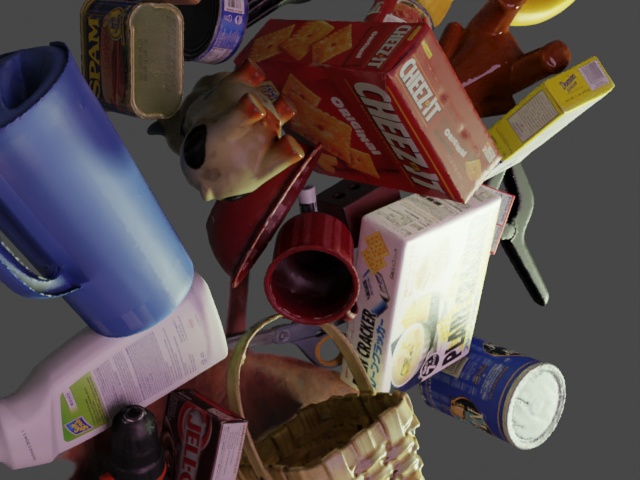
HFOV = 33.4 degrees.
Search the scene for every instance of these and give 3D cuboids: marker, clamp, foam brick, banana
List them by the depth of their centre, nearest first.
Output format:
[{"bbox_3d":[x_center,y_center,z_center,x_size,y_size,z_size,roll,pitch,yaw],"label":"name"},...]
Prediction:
[{"bbox_3d":[-0.019,-0.249,0.988,0.171,0.120,0.039,-36,90,-34],"label":"clamp"},{"bbox_3d":[-0.007,0.001,1.119,0.020,0.020,0.121,-23,116,-33],"label":"marker"},{"bbox_3d":[0.042,-0.035,1.127,0.078,0.053,0.051,-32,121,-29],"label":"foam brick"},{"bbox_3d":[0.269,-0.299,1.257,0.197,0.037,0.069,-45,108,-23],"label":"banana"},{"bbox_3d":[0.223,-0.008,1.291,0.164,0.036,0.210,4,97,-32],"label":"clamp"}]

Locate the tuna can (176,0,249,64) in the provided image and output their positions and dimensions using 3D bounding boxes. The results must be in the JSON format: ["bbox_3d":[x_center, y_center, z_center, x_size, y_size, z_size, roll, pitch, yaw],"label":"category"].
[{"bbox_3d":[-0.100,-0.199,0.943,0.033,0.086,0.086,1,101,-41],"label":"tuna can"}]

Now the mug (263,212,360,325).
[{"bbox_3d":[0.001,0.032,1.070,0.093,0.081,0.117,-34,114,21],"label":"mug"}]

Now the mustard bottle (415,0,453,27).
[{"bbox_3d":[0.133,-0.325,1.119,0.096,0.058,0.191,39,76,-35],"label":"mustard bottle"}]

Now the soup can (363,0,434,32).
[{"bbox_3d":[0.064,-0.190,1.084,0.068,0.069,0.102,44,66,-38],"label":"soup can"}]

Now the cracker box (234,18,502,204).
[{"bbox_3d":[0.041,-0.122,0.995,0.072,0.214,0.164,-52,128,-19],"label":"cracker box"}]

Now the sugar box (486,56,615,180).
[{"bbox_3d":[0.229,-0.126,1.158,0.093,0.176,0.048,-27,83,-34],"label":"sugar box"}]

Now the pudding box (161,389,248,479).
[{"bbox_3d":[-0.118,0.213,1.039,0.039,0.090,0.113,3,100,-41],"label":"pudding box"}]

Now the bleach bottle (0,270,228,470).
[{"bbox_3d":[-0.206,0.123,0.961,0.250,0.068,0.102,-30,119,-28],"label":"bleach bottle"}]

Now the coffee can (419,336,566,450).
[{"bbox_3d":[0.202,0.175,1.259,0.102,0.141,0.103,-12,109,-37],"label":"coffee can"}]

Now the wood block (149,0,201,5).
[{"bbox_3d":[-0.171,-0.287,0.858,0.205,0.090,0.091,37,77,-39],"label":"wood block"}]

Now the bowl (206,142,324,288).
[{"bbox_3d":[-0.061,-0.036,1.007,0.055,0.162,0.162,32,79,1],"label":"bowl"}]

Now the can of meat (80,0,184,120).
[{"bbox_3d":[-0.159,-0.155,0.908,0.057,0.084,0.102,-9,108,-38],"label":"can of meat"}]

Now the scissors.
[{"bbox_3d":[-0.034,0.115,1.130,0.201,0.016,0.096,-24,116,-32],"label":"scissors"}]

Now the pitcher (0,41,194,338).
[{"bbox_3d":[-0.207,-0.025,0.873,0.149,0.145,0.242,-36,127,-9],"label":"pitcher"}]

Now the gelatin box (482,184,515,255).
[{"bbox_3d":[0.171,-0.031,1.229,0.089,0.030,0.073,18,90,-14],"label":"gelatin box"}]

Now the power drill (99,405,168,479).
[{"bbox_3d":[-0.220,0.244,0.955,0.187,0.057,0.184,-25,138,-29],"label":"power drill"}]
